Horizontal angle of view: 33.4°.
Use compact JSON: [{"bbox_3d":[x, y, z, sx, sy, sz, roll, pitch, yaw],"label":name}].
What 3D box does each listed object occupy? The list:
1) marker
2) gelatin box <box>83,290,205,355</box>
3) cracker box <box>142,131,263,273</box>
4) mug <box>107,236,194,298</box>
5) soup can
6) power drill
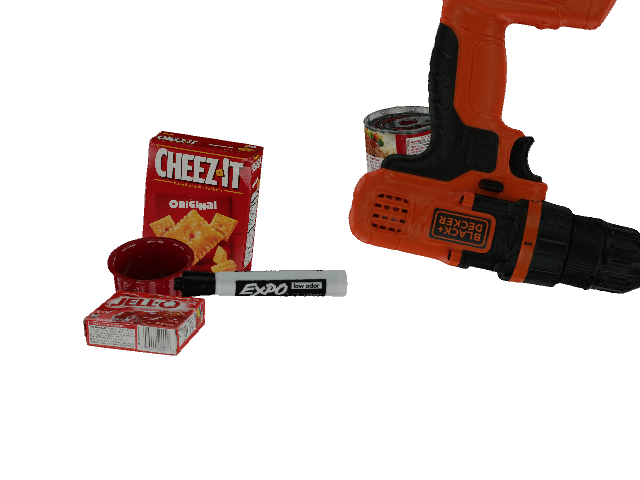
[{"bbox_3d":[-0.042,0.030,0.748,0.121,0.020,0.020,0,0,-10],"label":"marker"},{"bbox_3d":[-0.158,0.072,0.962,0.089,0.030,0.073,5,19,13],"label":"gelatin box"},{"bbox_3d":[-0.182,-0.045,1.621,0.164,0.214,0.072,9,19,7],"label":"cracker box"},{"bbox_3d":[-0.185,0.060,1.153,0.093,0.081,0.117,10,32,16],"label":"mug"},{"bbox_3d":[0.074,-0.057,0.914,0.068,0.102,0.068,-5,23,2],"label":"soup can"},{"bbox_3d":[0.122,-0.069,0.632,0.184,0.188,0.057,12,5,3],"label":"power drill"}]
